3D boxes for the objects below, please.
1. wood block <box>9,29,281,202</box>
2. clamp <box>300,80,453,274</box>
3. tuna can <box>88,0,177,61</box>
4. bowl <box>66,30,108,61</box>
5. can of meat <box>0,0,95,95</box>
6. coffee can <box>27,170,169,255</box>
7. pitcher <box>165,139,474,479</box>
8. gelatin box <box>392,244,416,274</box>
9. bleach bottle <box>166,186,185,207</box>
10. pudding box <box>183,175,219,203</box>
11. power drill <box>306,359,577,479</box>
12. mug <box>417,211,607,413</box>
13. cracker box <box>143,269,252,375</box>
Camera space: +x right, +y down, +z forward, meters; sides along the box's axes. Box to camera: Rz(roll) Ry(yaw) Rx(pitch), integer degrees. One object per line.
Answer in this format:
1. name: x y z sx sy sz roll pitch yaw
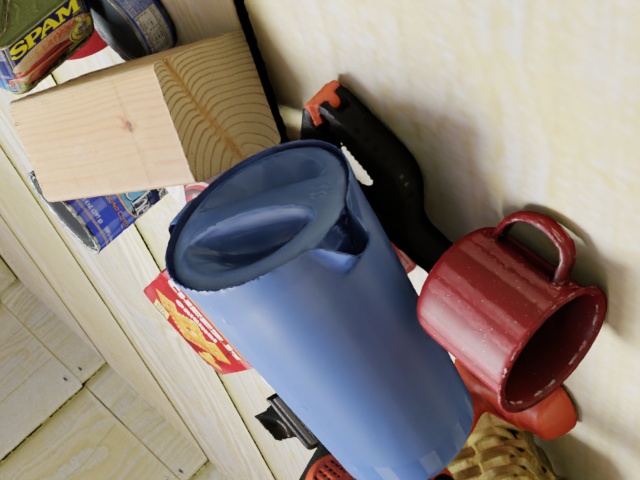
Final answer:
1. wood block: -0.141 -0.091 0.827 0.207 0.090 0.091 -3 112 47
2. clamp: 0.050 -0.015 0.742 0.165 0.036 0.210 10 136 37
3. tuna can: -0.158 -0.183 0.880 0.086 0.033 0.086 41 162 17
4. bowl: -0.257 -0.212 0.960 0.162 0.055 0.162 39 173 5
5. can of meat: -0.229 -0.172 0.841 0.057 0.102 0.084 43 165 10
6. coffee can: -0.198 -0.069 1.042 0.103 0.140 0.103 42 162 17
7. pitcher: 0.005 0.059 0.733 0.242 0.145 0.149 57 -168 -34
8. gelatin box: 0.027 0.000 0.856 0.073 0.030 0.089 53 159 -20
9. bleach bottle: -0.063 -0.008 0.928 0.251 0.068 0.103 53 160 8
10. pudding box: -0.052 -0.018 0.841 0.114 0.039 0.090 -1 104 32
11. power drill: 0.102 0.172 0.793 0.185 0.187 0.057 31 156 44
12. mug: 0.117 0.035 0.649 0.082 0.093 0.117 41 131 34
13. cracker box: -0.138 0.092 1.366 0.164 0.072 0.214 48 162 -4
